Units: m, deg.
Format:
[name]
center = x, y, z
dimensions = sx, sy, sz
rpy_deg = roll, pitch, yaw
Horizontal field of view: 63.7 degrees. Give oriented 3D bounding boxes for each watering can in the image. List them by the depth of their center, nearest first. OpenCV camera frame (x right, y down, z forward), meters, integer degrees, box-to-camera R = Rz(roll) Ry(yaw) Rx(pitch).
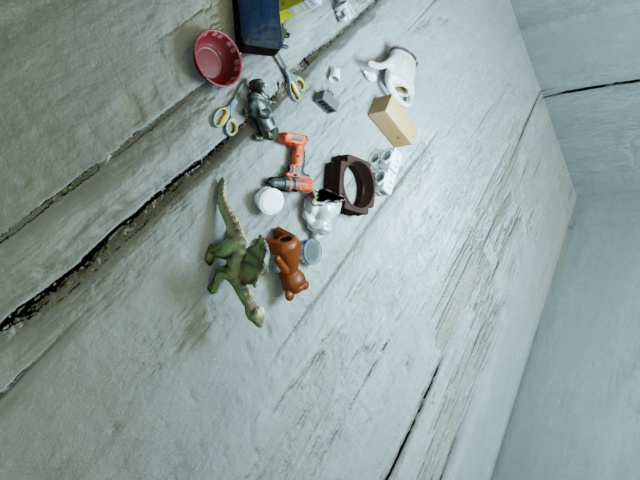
[watering can]
center = 0.301, -0.682, 2.062
dimensions = 0.343, 0.104, 0.228
rpy_deg = 32, 63, -47

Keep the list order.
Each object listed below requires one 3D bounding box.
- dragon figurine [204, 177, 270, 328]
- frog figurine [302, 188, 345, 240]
[dragon figurine]
center = -0.200, 0.030, 1.368
dimensions = 0.123, 0.242, 0.409
rpy_deg = -7, 93, -42
[frog figurine]
center = 0.005, -0.086, 1.712
dimensions = 0.139, 0.124, 0.156
rpy_deg = -23, 139, -36
